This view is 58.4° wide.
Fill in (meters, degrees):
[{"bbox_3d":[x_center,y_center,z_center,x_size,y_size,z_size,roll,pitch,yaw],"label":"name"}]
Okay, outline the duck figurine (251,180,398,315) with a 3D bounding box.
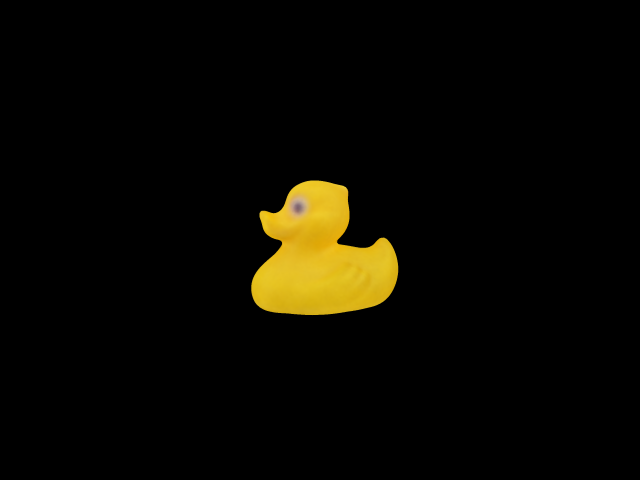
[{"bbox_3d":[0.004,0.001,0.400,0.105,0.086,0.077,-2,11,-11],"label":"duck figurine"}]
